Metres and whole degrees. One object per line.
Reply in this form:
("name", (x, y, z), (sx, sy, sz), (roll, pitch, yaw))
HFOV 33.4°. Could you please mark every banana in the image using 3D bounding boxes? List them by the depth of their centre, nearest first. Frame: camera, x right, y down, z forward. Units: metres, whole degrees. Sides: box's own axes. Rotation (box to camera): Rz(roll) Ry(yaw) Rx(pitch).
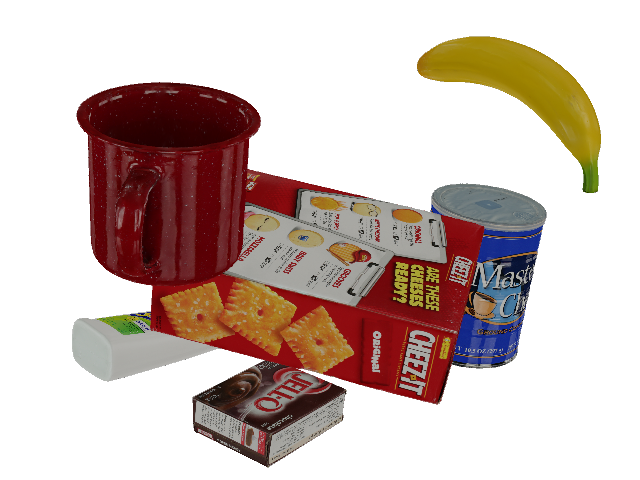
("banana", (0.145, -0.114, 0.806), (0.037, 0.070, 0.198), (3, 32, -44))

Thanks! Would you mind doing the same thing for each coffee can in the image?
("coffee can", (0.142, 0.031, 0.975), (0.103, 0.140, 0.103), (6, 22, -3))

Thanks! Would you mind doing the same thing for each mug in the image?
("mug", (-0.081, -0.023, 0.550), (0.093, 0.081, 0.117), (7, 28, 3))

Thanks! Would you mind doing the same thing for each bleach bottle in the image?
("bleach bottle", (-0.204, 0.127, 1.456), (0.250, 0.068, 0.103), (-10, 24, -42))

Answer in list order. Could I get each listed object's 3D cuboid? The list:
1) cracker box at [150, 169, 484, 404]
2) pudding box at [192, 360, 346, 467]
("cracker box", (0.003, 0.027, 0.794), (0.214, 0.072, 0.164), (14, 30, 9))
("pudding box", (-0.045, 0.151, 0.951), (0.090, 0.039, 0.113), (17, 26, 33))
